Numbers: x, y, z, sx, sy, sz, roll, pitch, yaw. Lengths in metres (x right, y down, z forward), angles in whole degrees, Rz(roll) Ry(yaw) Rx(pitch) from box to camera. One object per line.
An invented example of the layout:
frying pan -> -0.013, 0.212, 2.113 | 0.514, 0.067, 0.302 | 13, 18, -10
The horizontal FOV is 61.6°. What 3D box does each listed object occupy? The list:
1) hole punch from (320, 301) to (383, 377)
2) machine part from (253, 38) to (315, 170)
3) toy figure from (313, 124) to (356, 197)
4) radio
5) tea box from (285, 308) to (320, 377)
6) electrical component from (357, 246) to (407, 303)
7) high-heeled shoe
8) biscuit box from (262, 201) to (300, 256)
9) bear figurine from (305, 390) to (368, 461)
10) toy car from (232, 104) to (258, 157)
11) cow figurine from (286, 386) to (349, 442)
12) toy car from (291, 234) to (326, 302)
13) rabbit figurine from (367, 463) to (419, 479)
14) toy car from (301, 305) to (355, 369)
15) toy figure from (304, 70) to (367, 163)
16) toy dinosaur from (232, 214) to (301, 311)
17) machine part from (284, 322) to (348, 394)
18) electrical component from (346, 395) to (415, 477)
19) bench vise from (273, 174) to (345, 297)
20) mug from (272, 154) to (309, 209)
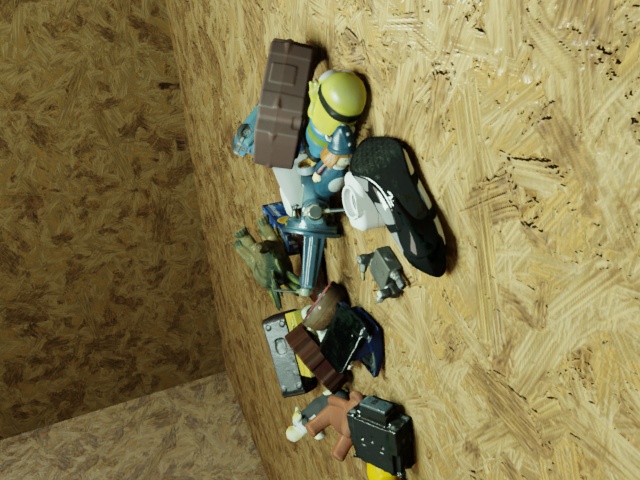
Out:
hole punch -> 0.073, 0.196, 1.046 | 0.115, 0.092, 0.142 | -67, 26, 10
machine part -> -0.066, -0.248, 0.996 | 0.201, 0.087, 0.201 | 118, 161, -70
toy figure -> 0.028, -0.129, 0.888 | 0.058, 0.064, 0.154 | 34, 149, 5
radio -> -0.083, 0.310, 1.480 | 0.131, 0.073, 0.229 | 14, -122, -76
tea box -> -0.029, 0.260, 1.382 | 0.098, 0.068, 0.169 | 143, 112, -69
electrical component -> 0.102, 0.058, 0.901 | 0.078, 0.045, 0.102 | 100, 150, -53
high-heeled shoe -> 0.120, -0.056, 0.786 | 0.145, 0.086, 0.249 | 51, -164, -31
biscuit box -> -0.087, -0.033, 1.355 | 0.203, 0.063, 0.059 | -134, 37, -55
bear figurine -> 0.062, 0.391, 1.135 | 0.120, 0.132, 0.196 | 44, 162, 1
toy car -> -0.129, -0.252, 1.251 | 0.103, 0.161, 0.109 | 33, 151, -8
cow figurine -> -0.004, 0.407, 1.257 | 0.068, 0.167, 0.098 | -165, 62, -75
toy car -> -0.016, 0.054, 1.224 | 0.089, 0.053, 0.201 | 32, 137, 58
rabbit figurine -> 0.140, 0.482, 1.029 | 0.173, 0.122, 0.162 | -110, 5, -59
toy car -> 0.018, 0.213, 1.195 | 0.073, 0.056, 0.202 | 54, 177, -35
toy figure -> 0.025, -0.200, 0.895 | 0.089, 0.082, 0.180 | 47, 143, 21
toy dinosaur -> -0.117, 0.065, 1.261 | 0.198, 0.105, 0.471 | 61, 174, 6
machine part -> -0.007, 0.272, 1.241 | 0.179, 0.056, 0.179 | 48, 175, 6
electrical component -> 0.112, 0.356, 0.997 | 0.115, 0.058, 0.134 | 5, 112, 39
bench vise -> -0.013, -0.004, 1.042 | 0.224, 0.129, 0.240 | -153, 70, -76
mug -> -0.057, -0.128, 1.180 | 0.110, 0.081, 0.107 | 32, 141, 61
